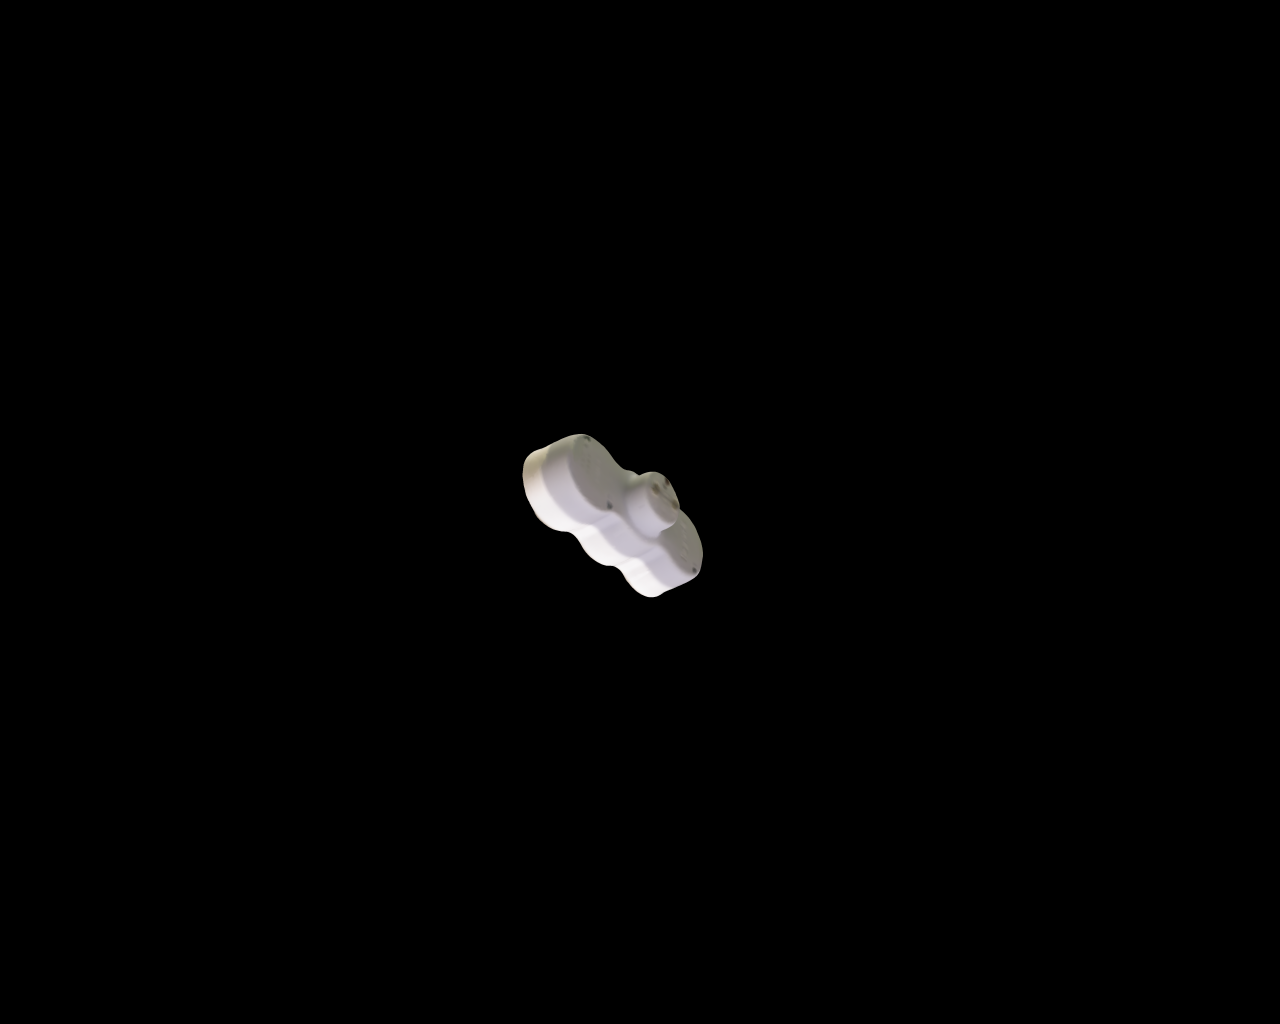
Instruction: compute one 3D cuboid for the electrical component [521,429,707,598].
[{"bbox_3d":[0.001,-0.003,0.650,0.073,0.052,0.138,-25,-44,28],"label":"electrical component"}]
